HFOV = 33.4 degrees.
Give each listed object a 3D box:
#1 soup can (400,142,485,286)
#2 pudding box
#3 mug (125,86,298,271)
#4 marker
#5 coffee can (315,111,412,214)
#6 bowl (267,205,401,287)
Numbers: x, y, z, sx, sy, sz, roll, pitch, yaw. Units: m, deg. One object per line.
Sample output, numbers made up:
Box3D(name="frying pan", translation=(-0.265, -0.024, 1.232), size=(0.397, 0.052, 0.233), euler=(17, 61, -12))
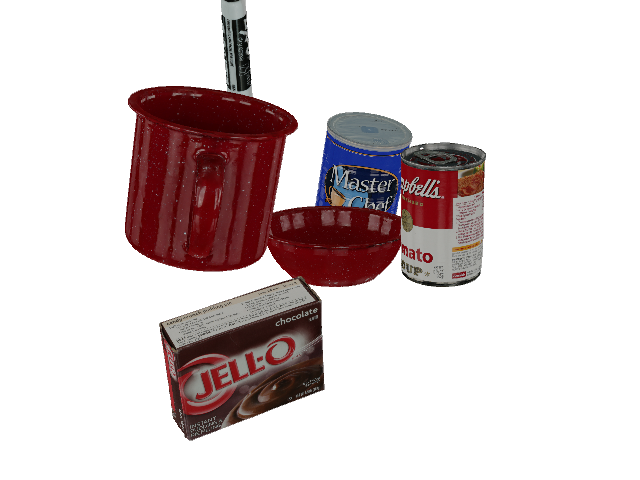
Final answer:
Box3D(name="soup can", translation=(0.099, -0.022, 0.866), size=(0.068, 0.102, 0.068), euler=(-1, 21, 0))
Box3D(name="pudding box", translation=(-0.054, 0.083, 0.762), size=(0.113, 0.090, 0.039), euler=(-20, 43, -21))
Box3D(name="mug", translation=(-0.063, -0.030, 0.584), size=(0.093, 0.081, 0.117), euler=(6, 21, -12))
Box3D(name="marker", translation=(-0.060, -0.146, 0.756), size=(0.020, 0.020, 0.121), euler=(0, -42, 0))
Box3D(name="coffee can", translation=(0.049, -0.072, 1.297), size=(0.102, 0.140, 0.103), euler=(7, 28, -4))
Box3D(name="bowl", translation=(0.014, 0.009, 1.110), size=(0.162, 0.055, 0.162), euler=(0, 16, 0))
